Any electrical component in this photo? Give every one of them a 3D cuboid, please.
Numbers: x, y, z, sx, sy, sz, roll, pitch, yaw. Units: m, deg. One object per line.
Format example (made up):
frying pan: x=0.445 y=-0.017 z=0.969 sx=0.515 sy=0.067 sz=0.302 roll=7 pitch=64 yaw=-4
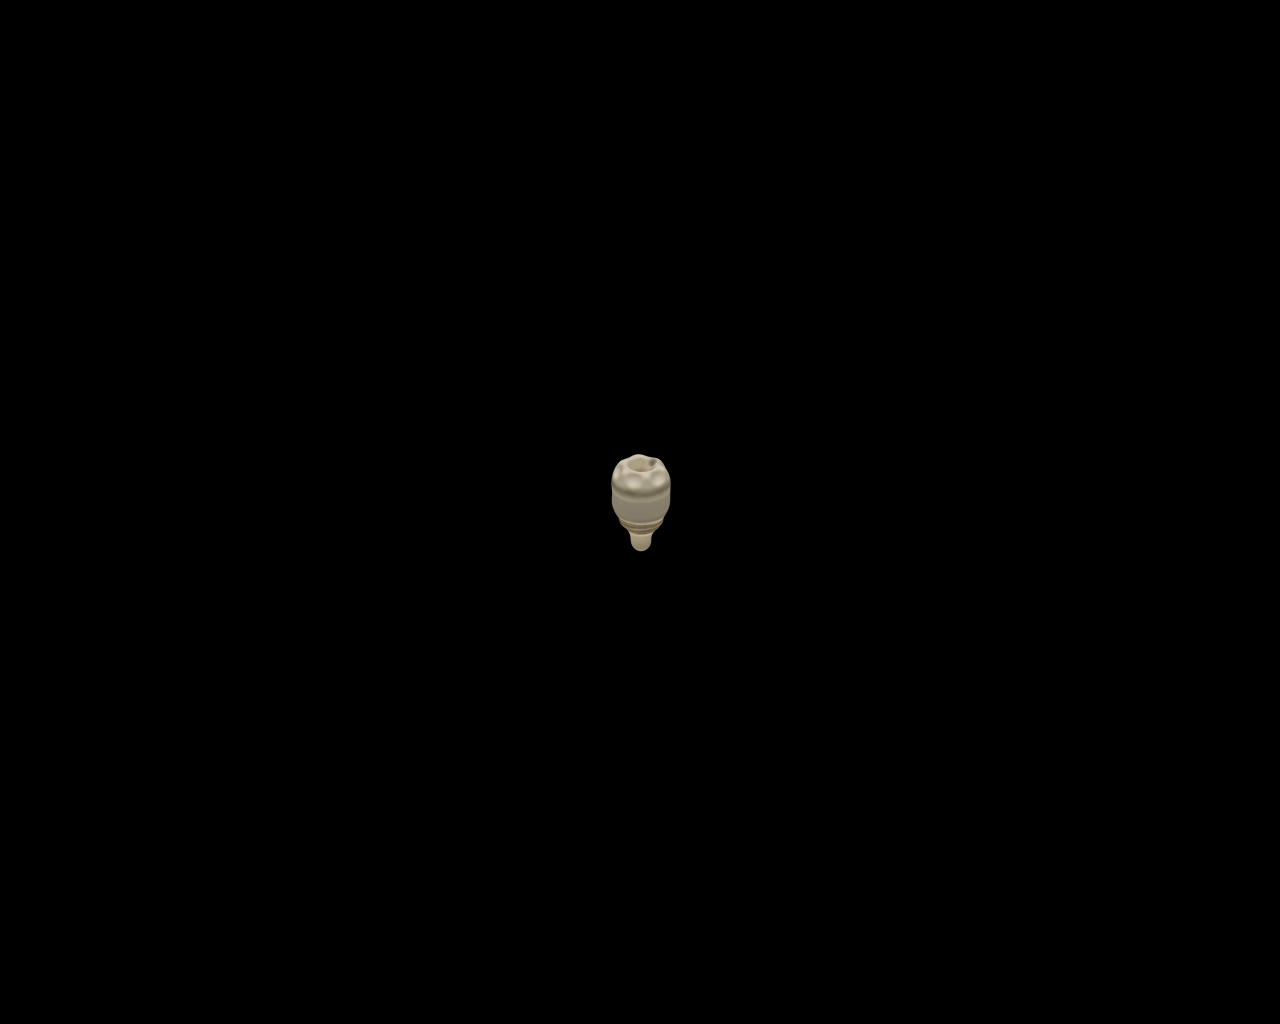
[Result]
electrical component: x=0.001 y=-0.003 z=0.650 sx=0.035 sy=0.061 sz=0.035 roll=0 pitch=31 yaw=0
